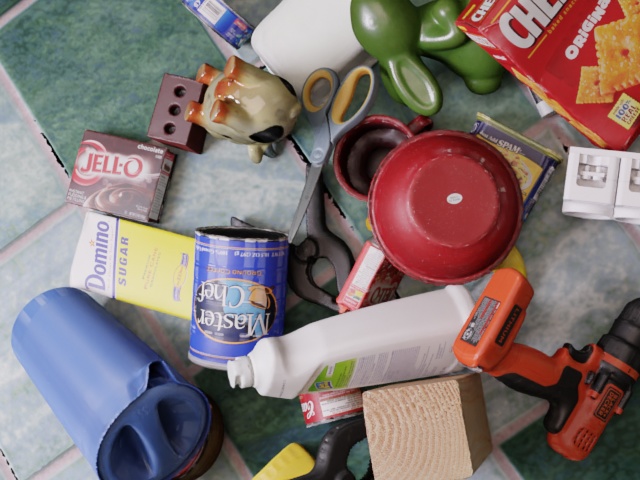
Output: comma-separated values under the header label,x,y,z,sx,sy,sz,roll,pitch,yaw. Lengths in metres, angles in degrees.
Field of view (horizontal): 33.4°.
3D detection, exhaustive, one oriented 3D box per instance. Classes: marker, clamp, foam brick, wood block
label,x,y,z,sx,sy,sz,roll,pitch,yaw
marker,0.223,-0.189,1.154,0.020,0.020,0.121,-25,80,10
clamp,-0.008,0.001,1.185,0.120,0.039,0.171,-45,79,13
foam brick,-0.158,-0.145,1.229,0.053,0.051,0.078,14,89,15
wood block,0.111,0.183,1.051,0.091,0.206,0.090,-10,82,13
clamp,0.025,0.266,1.101,0.209,0.036,0.164,-43,101,-33

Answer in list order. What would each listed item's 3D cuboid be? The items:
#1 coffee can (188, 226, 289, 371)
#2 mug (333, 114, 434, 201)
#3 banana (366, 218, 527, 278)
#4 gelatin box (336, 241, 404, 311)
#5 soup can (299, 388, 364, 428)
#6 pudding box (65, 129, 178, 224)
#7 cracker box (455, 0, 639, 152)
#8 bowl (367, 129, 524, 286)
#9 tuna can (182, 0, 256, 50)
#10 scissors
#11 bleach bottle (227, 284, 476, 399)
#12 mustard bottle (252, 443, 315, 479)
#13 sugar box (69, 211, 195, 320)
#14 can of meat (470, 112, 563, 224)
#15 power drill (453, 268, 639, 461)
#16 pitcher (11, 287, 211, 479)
label,x,y,z,sx,sy,sz,roll,pitch,yaw
coffee can,-0.086,0.060,1.143,0.103,0.102,0.140,6,97,14
mug,0.076,-0.090,1.149,0.117,0.081,0.093,-46,76,6
banana,0.146,0.003,1.147,0.198,0.037,0.069,30,92,15
gelatin box,0.059,0.044,1.137,0.030,0.089,0.073,29,93,22
soup can,0.006,0.145,1.153,0.068,0.068,0.102,-16,81,12
pudding box,-0.232,-0.073,1.247,0.113,0.039,0.090,14,87,14
cracker box,0.269,-0.212,1.064,0.213,0.072,0.164,36,95,-22
bowl,0.130,-0.036,1.069,0.162,0.055,0.162,0,85,-2
tuna can,-0.115,-0.255,1.211,0.086,0.086,0.034,43,97,14
scissors,-0.010,-0.101,1.127,0.096,0.016,0.202,32,89,35
bleach bottle,0.032,0.109,1.078,0.250,0.103,0.068,-8,50,-17
mustard bottle,0.005,0.316,1.141,0.096,0.058,0.192,-43,77,-6
sugar box,-0.195,0.031,1.225,0.176,0.048,0.093,13,88,14
can of meat,0.192,-0.074,1.132,0.102,0.057,0.084,30,94,14
power drill,0.240,0.105,1.062,0.187,0.057,0.184,33,84,-18
pitcher,-0.237,0.160,1.150,0.149,0.145,0.243,-48,48,-7
